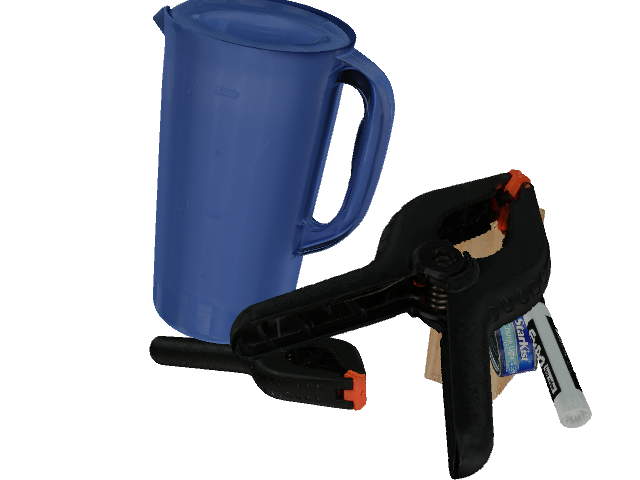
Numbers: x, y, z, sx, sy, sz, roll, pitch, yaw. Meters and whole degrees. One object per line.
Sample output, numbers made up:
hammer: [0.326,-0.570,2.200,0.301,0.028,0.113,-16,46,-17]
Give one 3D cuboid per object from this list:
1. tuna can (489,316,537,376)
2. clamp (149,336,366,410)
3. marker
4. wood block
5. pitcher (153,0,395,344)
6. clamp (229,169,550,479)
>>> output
tuna can: [0.165,0.077,0.949,0.034,0.086,0.086,-12,0,0]
clamp: [-0.025,0.098,0.934,0.210,0.036,0.164,14,24,43]
marker: [0.143,0.066,0.671,0.020,0.020,0.121,0,39,-8]
wood block: [0.186,0.062,1.212,0.090,0.206,0.090,16,26,25]
pitcher: [-0.049,-0.047,0.775,0.144,0.243,0.149,-2,29,-22]
clamp: [0.058,0.029,0.472,0.120,0.039,0.171,37,55,24]
